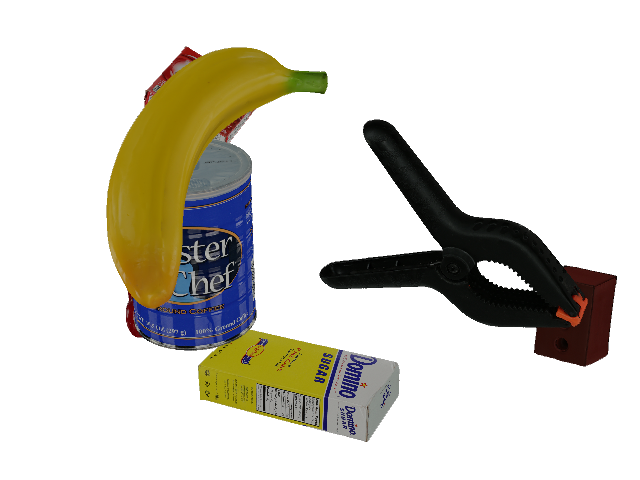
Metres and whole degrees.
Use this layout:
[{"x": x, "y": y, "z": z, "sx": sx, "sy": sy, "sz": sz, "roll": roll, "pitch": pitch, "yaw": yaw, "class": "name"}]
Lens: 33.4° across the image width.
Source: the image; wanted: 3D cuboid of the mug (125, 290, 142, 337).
[{"x": -0.177, "y": 0.064, "z": 1.179, "sx": 0.093, "sy": 0.081, "sz": 0.117, "roll": 11, "pitch": 32, "yaw": 19, "class": "mug"}]

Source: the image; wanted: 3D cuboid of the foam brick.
[{"x": 0.231, "y": 0.068, "z": 0.967, "sx": 0.053, "sy": 0.078, "sz": 0.051, "roll": 13, "pitch": 18, "yaw": 36, "class": "foam brick"}]

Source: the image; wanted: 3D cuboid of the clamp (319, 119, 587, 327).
[{"x": 0.103, "y": 0.003, "z": 0.809, "sx": 0.210, "sy": 0.165, "sz": 0.036, "roll": 20, "pitch": 42, "yaw": 15, "class": "clamp"}]

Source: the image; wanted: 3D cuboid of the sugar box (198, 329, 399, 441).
[{"x": -0.020, "y": 0.135, "z": 1.032, "sx": 0.176, "sy": 0.048, "sz": 0.093, "roll": 8, "pitch": 24, "yaw": 21, "class": "sugar box"}]

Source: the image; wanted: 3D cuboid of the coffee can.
[{"x": -0.104, "y": 0.002, "z": 0.856, "sx": 0.103, "sy": 0.140, "sz": 0.103, "roll": 0, "pitch": 29, "yaw": 0, "class": "coffee can"}]

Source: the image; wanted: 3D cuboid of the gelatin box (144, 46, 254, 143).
[{"x": -0.111, "y": -0.134, "z": 1.010, "sx": 0.089, "sy": 0.073, "sz": 0.030, "roll": 31, "pitch": -37, "yaw": 3, "class": "gelatin box"}]

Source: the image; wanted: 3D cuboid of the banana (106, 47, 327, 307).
[{"x": -0.062, "y": -0.047, "z": 0.530, "sx": 0.070, "sy": 0.037, "sz": 0.197, "roll": 17, "pitch": 46, "yaw": 15, "class": "banana"}]
